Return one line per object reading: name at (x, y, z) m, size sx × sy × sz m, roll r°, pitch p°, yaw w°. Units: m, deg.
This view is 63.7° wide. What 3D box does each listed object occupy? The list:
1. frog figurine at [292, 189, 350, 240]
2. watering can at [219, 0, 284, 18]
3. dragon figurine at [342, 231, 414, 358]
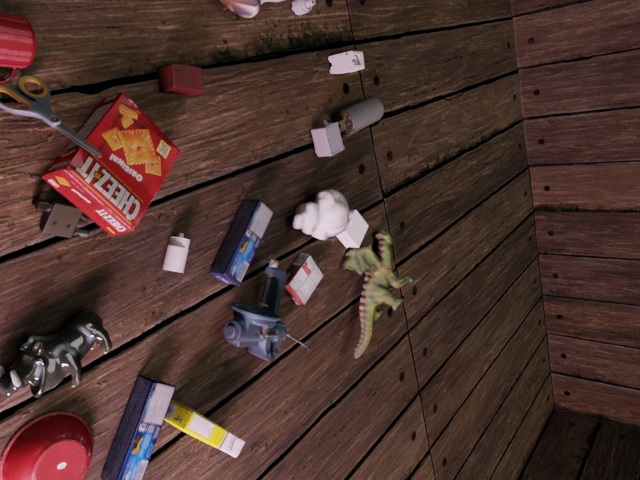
frog figurine at (0.004, -0.069, 1.379) m, size 0.160 × 0.123 × 0.136 m, roll -5°, pitch 115°, yaw -60°
watering can at (-0.199, -0.653, 1.154) m, size 0.344 × 0.103 × 0.228 m, roll 33°, pitch 68°, yaw -29°
dragon figurine at (0.145, 0.129, 1.582) m, size 0.240 × 0.121 × 0.419 m, roll 48°, pitch 53°, yaw -17°
